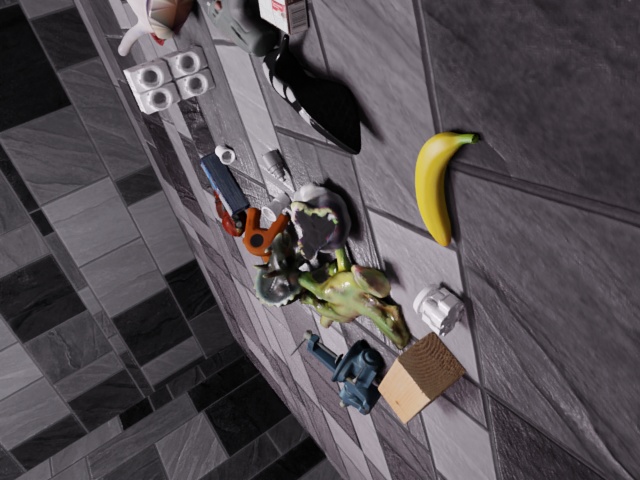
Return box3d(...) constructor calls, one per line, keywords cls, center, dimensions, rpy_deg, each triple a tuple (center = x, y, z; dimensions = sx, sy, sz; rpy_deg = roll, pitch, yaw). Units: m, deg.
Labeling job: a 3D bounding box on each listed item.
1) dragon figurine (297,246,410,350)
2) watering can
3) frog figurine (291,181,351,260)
box3d(cls="dragon figurine", center=(0.078, 0.151, 1.079), dimensions=(0.246, 0.123, 0.401), rpy_deg=(39, 157, 28))
box3d(cls="watering can", center=(-0.388, -0.535, 1.176), dimensions=(0.228, 0.105, 0.340), rpy_deg=(50, 133, 27))
box3d(cls="frog figurine", center=(0.003, -0.051, 1.014), dimensions=(0.136, 0.122, 0.162), rpy_deg=(56, -163, -14))
